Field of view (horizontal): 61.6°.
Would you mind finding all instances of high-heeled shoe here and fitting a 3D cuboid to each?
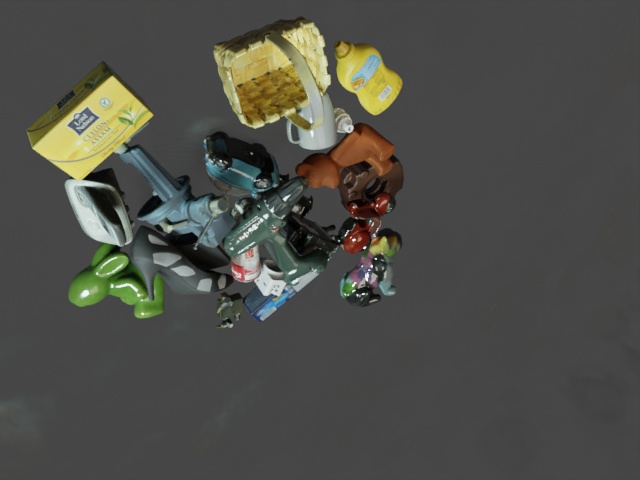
[{"bbox_3d":[-0.269,0.039,1.073,0.248,0.086,0.145,-7,94,-57],"label":"high-heeled shoe"}]

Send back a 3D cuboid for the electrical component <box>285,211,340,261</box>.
[{"bbox_3d":[-0.036,-0.011,1.257,0.134,0.115,0.058,21,107,-46],"label":"electrical component"}]

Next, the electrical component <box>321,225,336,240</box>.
[{"bbox_3d":[-0.003,-0.004,1.360,0.094,0.021,0.063,-21,136,-20],"label":"electrical component"}]

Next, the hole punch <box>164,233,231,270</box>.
[{"bbox_3d":[-0.261,0.006,1.132,0.116,0.092,0.142,-17,149,8],"label":"hole punch"}]

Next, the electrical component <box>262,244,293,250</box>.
[{"bbox_3d":[-0.101,0.013,1.259,0.048,0.075,0.119,-40,136,0],"label":"electrical component"}]

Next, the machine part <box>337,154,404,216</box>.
[{"bbox_3d":[0.127,-0.136,1.315,0.179,0.056,0.179,-22,138,-22],"label":"machine part"}]

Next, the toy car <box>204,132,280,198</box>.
[{"bbox_3d":[-0.165,-0.136,1.055,0.161,0.109,0.103,15,133,-35],"label":"toy car"}]

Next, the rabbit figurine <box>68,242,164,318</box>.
[{"bbox_3d":[-0.398,0.081,1.053,0.170,0.121,0.159,-6,122,-38],"label":"rabbit figurine"}]

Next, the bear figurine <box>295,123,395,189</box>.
[{"bbox_3d":[0.051,-0.165,1.176,0.196,0.132,0.120,-40,163,-11],"label":"bear figurine"}]

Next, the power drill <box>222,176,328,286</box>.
[{"bbox_3d":[-0.071,-0.006,1.120,0.232,0.086,0.207,-31,128,18],"label":"power drill"}]

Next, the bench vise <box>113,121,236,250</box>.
[{"bbox_3d":[-0.271,-0.085,0.966,0.129,0.224,0.240,-50,118,-23],"label":"bench vise"}]

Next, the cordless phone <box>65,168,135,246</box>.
[{"bbox_3d":[-0.362,-0.028,0.934,0.089,0.184,0.146,-25,138,-24],"label":"cordless phone"}]

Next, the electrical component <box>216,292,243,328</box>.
[{"bbox_3d":[-0.226,0.174,1.331,0.078,0.045,0.102,-10,131,-30],"label":"electrical component"}]

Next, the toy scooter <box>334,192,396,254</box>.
[{"bbox_3d":[0.091,-0.042,1.267,0.135,0.075,0.183,3,130,-51],"label":"toy scooter"}]

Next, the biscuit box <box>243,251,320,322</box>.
[{"bbox_3d":[-0.100,0.118,1.365,0.203,0.063,0.059,-39,141,-1],"label":"biscuit box"}]

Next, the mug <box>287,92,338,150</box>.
[{"bbox_3d":[-0.019,-0.245,1.091,0.109,0.081,0.107,-17,125,-20],"label":"mug"}]

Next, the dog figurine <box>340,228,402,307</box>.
[{"bbox_3d":[0.139,0.062,1.471,0.191,0.109,0.219,-21,132,-18],"label":"dog figurine"}]

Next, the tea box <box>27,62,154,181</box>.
[{"bbox_3d":[-0.370,-0.190,0.869,0.169,0.068,0.098,-42,141,3],"label":"tea box"}]

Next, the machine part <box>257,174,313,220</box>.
[{"bbox_3d":[-0.072,-0.098,1.190,0.084,0.039,0.138,-42,130,21],"label":"machine part"}]
